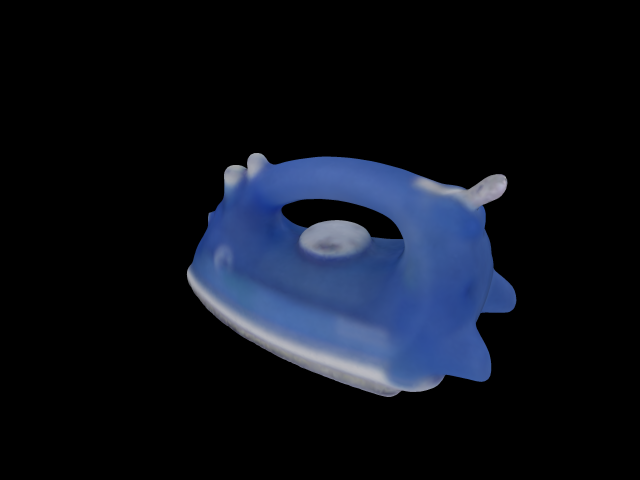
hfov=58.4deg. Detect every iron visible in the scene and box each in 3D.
[{"bbox_3d":[0.004,0.001,0.400,0.257,0.141,0.119,13,32,22],"label":"iron"}]
